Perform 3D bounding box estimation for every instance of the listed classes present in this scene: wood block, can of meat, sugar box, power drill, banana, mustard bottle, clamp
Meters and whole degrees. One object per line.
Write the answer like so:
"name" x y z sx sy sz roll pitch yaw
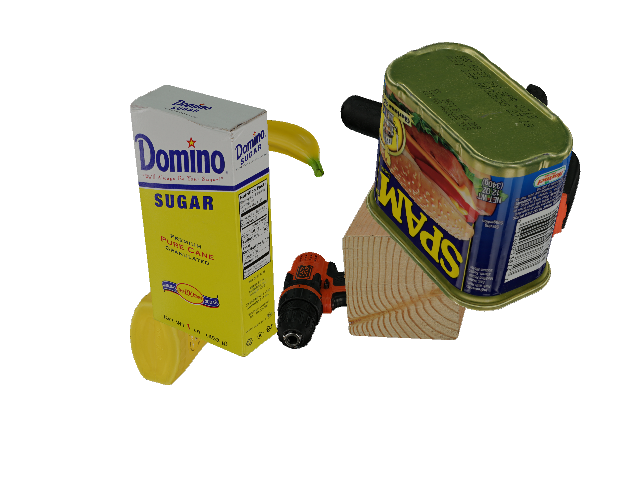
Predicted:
"wood block" 0.086 -0.002 0.920 0.091 0.090 0.206 1 23 14
"can of meat" 0.068 -0.032 0.502 0.057 0.084 0.102 -20 47 -23
"sugar box" -0.080 -0.013 0.746 0.093 0.176 0.048 17 36 32
"power drill" 0.046 0.068 1.235 0.188 0.057 0.184 1 27 6
"banana" -0.083 -0.119 1.284 0.198 0.037 0.069 8 40 16
"mustard bottle" -0.126 0.064 1.116 0.058 0.096 0.191 11 29 20
"clamp" 0.108 -0.062 0.741 0.164 0.036 0.210 -3 29 -8
